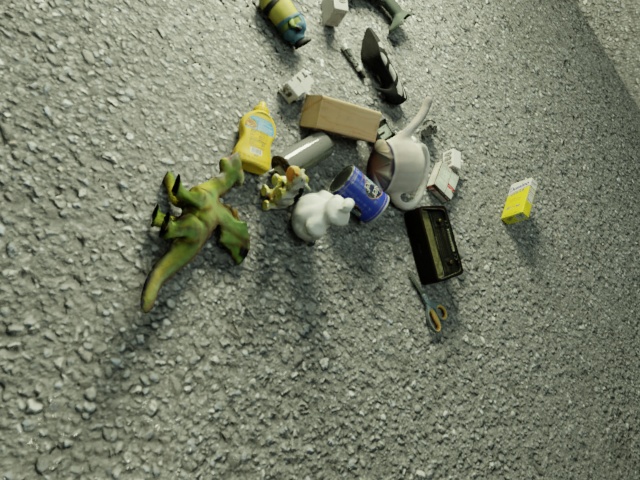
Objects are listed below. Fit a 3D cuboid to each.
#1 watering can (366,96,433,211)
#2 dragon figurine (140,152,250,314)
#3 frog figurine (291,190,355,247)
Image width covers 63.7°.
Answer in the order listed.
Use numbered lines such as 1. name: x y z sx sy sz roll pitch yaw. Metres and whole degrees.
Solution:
1. watering can: 0.245 -0.259 1.527 0.225 0.104 0.345 -2 100 -37
2. dragon figurine: -0.247 -0.019 1.134 0.241 0.121 0.417 24 64 -37
3. frog figurine: 0.004 -0.065 1.286 0.121 0.157 0.140 41 56 -18
